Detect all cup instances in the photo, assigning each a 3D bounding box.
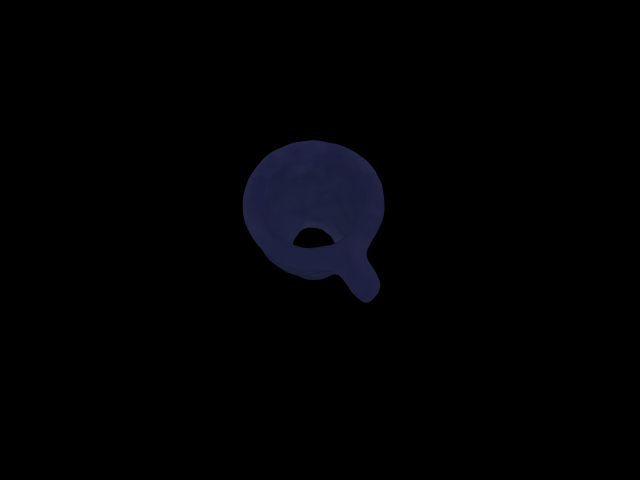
[{"bbox_3d":[0.004,0.001,0.400,0.092,0.095,0.117,-30,70,-11],"label":"cup"}]
